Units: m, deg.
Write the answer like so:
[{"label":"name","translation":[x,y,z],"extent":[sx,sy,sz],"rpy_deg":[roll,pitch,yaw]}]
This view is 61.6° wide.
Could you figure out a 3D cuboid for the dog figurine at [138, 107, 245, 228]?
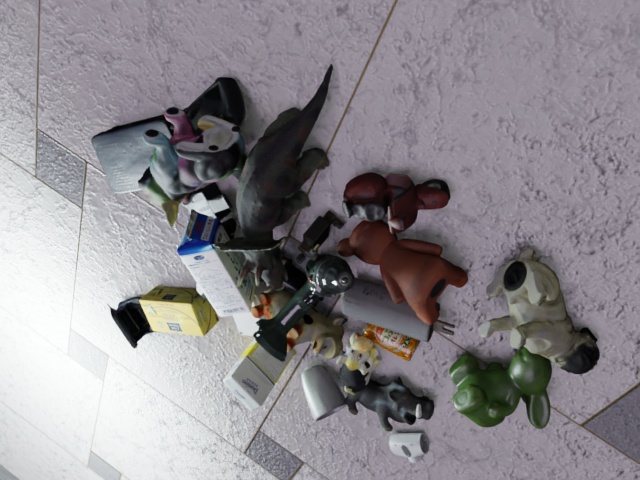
[{"label":"dog figurine","translation":[-0.229,-0.112,0.942],"extent":[0.192,0.108,0.219],"rpy_deg":[15,140,1]}]

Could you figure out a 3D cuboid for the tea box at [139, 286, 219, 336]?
[{"label":"tea box","translation":[-0.339,0.169,1.295],"extent":[0.170,0.068,0.098],"rpy_deg":[-2,117,29]}]

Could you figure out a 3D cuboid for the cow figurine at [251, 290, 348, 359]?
[{"label":"cow figurine","translation":[-0.031,0.168,1.101],"extent":[0.195,0.127,0.085],"rpy_deg":[41,131,19]}]

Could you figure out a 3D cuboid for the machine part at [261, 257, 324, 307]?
[{"label":"machine part","translation":[-0.053,0.084,1.075],"extent":[0.139,0.084,0.039],"rpy_deg":[31,162,1]}]

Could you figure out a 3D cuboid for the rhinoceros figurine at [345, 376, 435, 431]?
[{"label":"rhinoceros figurine","translation":[0.145,0.333,1.131],"extent":[0.191,0.073,0.112],"rpy_deg":[14,114,24]}]

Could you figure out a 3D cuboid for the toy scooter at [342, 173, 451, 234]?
[{"label":"toy scooter","translation":[0.107,-0.056,0.857],"extent":[0.184,0.135,0.075],"rpy_deg":[4,123,29]}]

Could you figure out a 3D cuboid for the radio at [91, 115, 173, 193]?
[{"label":"radio","translation":[-0.342,-0.174,1.077],"extent":[0.230,0.073,0.131],"rpy_deg":[-5,115,30]}]

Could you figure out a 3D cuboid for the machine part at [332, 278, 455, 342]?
[{"label":"machine part","translation":[0.131,0.128,0.998],"extent":[0.243,0.079,0.079],"rpy_deg":[17,126,20]}]

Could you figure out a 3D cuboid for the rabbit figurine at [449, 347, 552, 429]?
[{"label":"rabbit figurine","translation":[0.339,0.262,0.947],"extent":[0.159,0.121,0.170],"rpy_deg":[45,115,-8]}]

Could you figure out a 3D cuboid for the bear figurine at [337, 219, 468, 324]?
[{"label":"bear figurine","translation":[0.136,0.039,0.930],"extent":[0.196,0.120,0.131],"rpy_deg":[36,180,38]}]

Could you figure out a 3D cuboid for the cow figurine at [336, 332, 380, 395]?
[{"label":"cow figurine","translation":[0.069,0.245,1.059],"extent":[0.068,0.098,0.167],"rpy_deg":[22,155,19]}]

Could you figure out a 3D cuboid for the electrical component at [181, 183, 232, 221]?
[{"label":"electrical component","translation":[-0.218,-0.074,1.084],"extent":[0.119,0.048,0.074],"rpy_deg":[-18,109,36]}]

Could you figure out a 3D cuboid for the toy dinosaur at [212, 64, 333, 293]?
[{"label":"toy dinosaur","translation":[-0.083,-0.090,0.906],"extent":[0.131,0.192,0.404],"rpy_deg":[24,129,11]}]

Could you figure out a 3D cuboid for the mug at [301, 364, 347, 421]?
[{"label":"mug","translation":[0.007,0.334,1.197],"extent":[0.081,0.109,0.107],"rpy_deg":[-30,70,8]}]

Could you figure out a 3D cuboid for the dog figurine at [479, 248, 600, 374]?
[{"label":"dog figurine","translation":[0.375,0.117,0.863],"extent":[0.190,0.121,0.172],"rpy_deg":[17,98,-21]}]

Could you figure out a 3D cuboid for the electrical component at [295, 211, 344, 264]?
[{"label":"electrical component","translation":[-0.001,-0.004,0.981],"extent":[0.045,0.102,0.078],"rpy_deg":[34,153,15]}]

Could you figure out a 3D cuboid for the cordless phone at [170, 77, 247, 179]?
[{"label":"cordless phone","translation":[-0.161,-0.185,0.976],"extent":[0.147,0.089,0.184],"rpy_deg":[-27,115,37]}]

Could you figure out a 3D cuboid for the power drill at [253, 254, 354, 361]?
[{"label":"power drill","translation":[-0.028,0.109,0.949],"extent":[0.086,0.232,0.207],"rpy_deg":[35,95,-9]}]

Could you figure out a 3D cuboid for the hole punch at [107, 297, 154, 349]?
[{"label":"hole punch","translation":[-0.482,0.208,1.400],"extent":[0.142,0.092,0.116],"rpy_deg":[59,158,-17]}]

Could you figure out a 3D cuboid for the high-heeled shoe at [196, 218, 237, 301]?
[{"label":"high-heeled shoe","translation":[-0.207,0.055,1.130],"extent":[0.145,0.086,0.249],"rpy_deg":[57,142,1]}]
